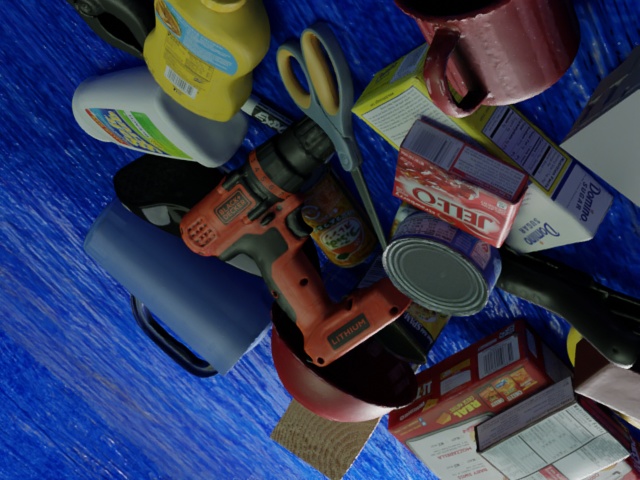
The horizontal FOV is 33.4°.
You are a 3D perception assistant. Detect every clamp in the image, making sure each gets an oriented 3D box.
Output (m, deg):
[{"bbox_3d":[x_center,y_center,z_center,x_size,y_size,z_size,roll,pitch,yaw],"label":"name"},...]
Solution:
[{"bbox_3d":[0.190,0.043,0.812,0.210,0.036,0.164,28,-165,33],"label":"clamp"},{"bbox_3d":[-0.203,-0.215,0.926,0.120,0.039,0.171,6,144,52],"label":"clamp"}]

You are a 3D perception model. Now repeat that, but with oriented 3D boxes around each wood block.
[{"bbox_3d":[0.027,0.181,1.210,0.091,0.090,0.206,33,-165,7],"label":"wood block"}]

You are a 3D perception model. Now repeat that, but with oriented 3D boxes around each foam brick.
[{"bbox_3d":[0.253,0.106,0.869,0.078,0.053,0.051,25,135,-10],"label":"foam brick"}]

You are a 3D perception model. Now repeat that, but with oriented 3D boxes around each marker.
[{"bbox_3d":[-0.040,-0.107,0.940,0.121,0.020,0.020,32,159,6],"label":"marker"}]

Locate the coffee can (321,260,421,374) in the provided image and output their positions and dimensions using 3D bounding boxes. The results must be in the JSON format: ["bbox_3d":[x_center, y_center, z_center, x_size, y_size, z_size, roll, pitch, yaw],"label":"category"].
[{"bbox_3d":[0.045,0.098,1.130,0.140,0.102,0.103,32,159,7],"label":"coffee can"}]

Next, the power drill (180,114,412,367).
[{"bbox_3d":[-0.006,0.001,0.920,0.185,0.057,0.187,-38,92,27],"label":"power drill"}]

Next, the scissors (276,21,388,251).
[{"bbox_3d":[0.011,-0.076,0.842,0.096,0.016,0.202,26,138,51],"label":"scissors"}]

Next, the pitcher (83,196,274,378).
[{"bbox_3d":[-0.170,0.051,1.304,0.243,0.149,0.145,39,164,0],"label":"pitcher"}]

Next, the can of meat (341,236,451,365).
[{"bbox_3d":[0.081,0.054,1.008,0.058,0.084,0.102,6,145,52],"label":"can of meat"}]

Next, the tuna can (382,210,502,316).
[{"bbox_3d":[0.092,0.017,0.803,0.086,0.033,0.086,22,146,15],"label":"tuna can"}]

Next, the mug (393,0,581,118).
[{"bbox_3d":[0.092,-0.120,0.592,0.093,0.117,0.081,10,153,35],"label":"mug"}]

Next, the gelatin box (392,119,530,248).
[{"bbox_3d":[0.096,-0.037,0.742,0.089,0.030,0.073,28,159,12],"label":"gelatin box"}]

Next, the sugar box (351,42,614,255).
[{"bbox_3d":[0.116,-0.063,0.768,0.176,0.048,0.093,37,159,-16],"label":"sugar box"}]

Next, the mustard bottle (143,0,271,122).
[{"bbox_3d":[-0.086,-0.165,0.832,0.096,0.058,0.192,41,159,0],"label":"mustard bottle"}]

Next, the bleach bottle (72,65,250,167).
[{"bbox_3d":[-0.175,-0.122,1.053,0.102,0.068,0.251,45,159,-28],"label":"bleach bottle"}]

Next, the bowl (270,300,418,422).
[{"bbox_3d":[0.012,0.121,1.013,0.162,0.055,0.162,27,-159,-12],"label":"bowl"}]

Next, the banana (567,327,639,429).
[{"bbox_3d":[0.265,0.122,0.944,0.070,0.037,0.197,11,148,47],"label":"banana"}]

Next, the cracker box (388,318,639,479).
[{"bbox_3d":[0.196,0.194,1.053,0.164,0.072,0.213,-33,116,26],"label":"cracker box"}]

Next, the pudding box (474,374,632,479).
[{"bbox_3d":[0.212,0.182,0.973,0.114,0.039,0.090,-35,116,25],"label":"pudding box"}]
